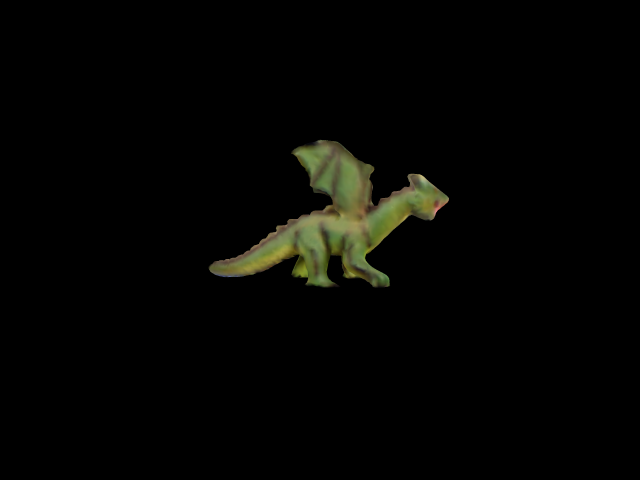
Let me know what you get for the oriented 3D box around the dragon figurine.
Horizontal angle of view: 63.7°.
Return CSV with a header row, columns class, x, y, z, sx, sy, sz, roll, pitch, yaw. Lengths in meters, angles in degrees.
class,x,y,z,sx,sy,sz,roll,pitch,yaw
dragon figurine,0.003,-0.043,0.850,0.410,0.241,0.123,2,8,9
